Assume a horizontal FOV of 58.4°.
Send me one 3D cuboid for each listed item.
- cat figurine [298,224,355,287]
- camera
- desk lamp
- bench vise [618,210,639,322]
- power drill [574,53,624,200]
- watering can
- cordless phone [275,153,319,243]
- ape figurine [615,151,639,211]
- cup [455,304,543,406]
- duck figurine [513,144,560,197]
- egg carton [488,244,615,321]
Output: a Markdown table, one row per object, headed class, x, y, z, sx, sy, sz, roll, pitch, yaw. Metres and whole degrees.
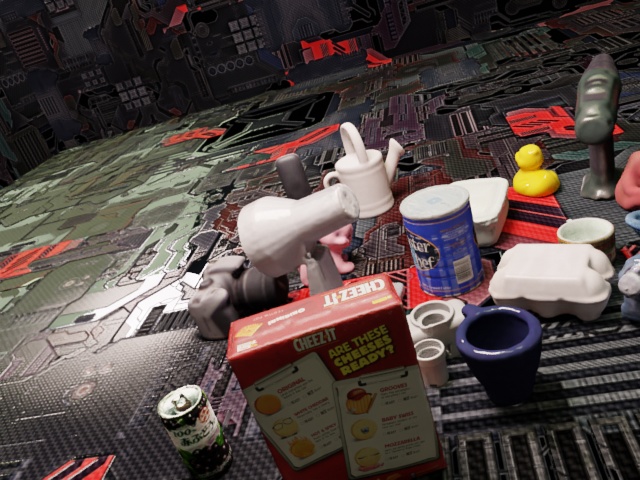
| class | x | y | z | sx | sy | sz | roll | pitch | yaw |
| --- | --- | --- | --- | --- | --- | --- | --- | --- | --- |
| cat figurine | 0.009 | 0.004 | 1.008 | 0.128 | 0.118 | 0.067 | -21 | 25 | -6 |
| camera | -0.132 | 0.084 | 0.961 | 0.136 | 0.101 | 0.143 | -7 | 27 | 23 |
| desk lamp | 0.001 | 0.022 | 0.861 | 0.202 | 0.214 | 0.118 | -7 | 27 | 23 |
| bench vise | 0.413 | -0.018 | 0.657 | 0.121 | 0.220 | 0.208 | 0 | 31 | 34 |
| power drill | 0.476 | -0.187 | 0.973 | 0.075 | 0.209 | 0.230 | -2 | 29 | 31 |
| watering can | 0.090 | -0.154 | 1.185 | 0.173 | 0.194 | 0.100 | -31 | 28 | -25 |
| cordless phone | -0.076 | -0.076 | 1.149 | 0.147 | 0.185 | 0.094 | -19 | 25 | -1 |
| ape figurine | 0.506 | -0.095 | 0.903 | 0.078 | 0.092 | 0.075 | -30 | 28 | -24 |
| cup | 0.199 | 0.130 | 0.647 | 0.092 | 0.095 | 0.117 | -23 | 25 | -9 |
| duck figurine | 0.397 | -0.134 | 1.064 | 0.077 | 0.086 | 0.104 | -21 | 25 | -5 |
| egg carton | 0.306 | 0.054 | 0.761 | 0.149 | 0.069 | 0.107 | -1 | 30 | 33 |
